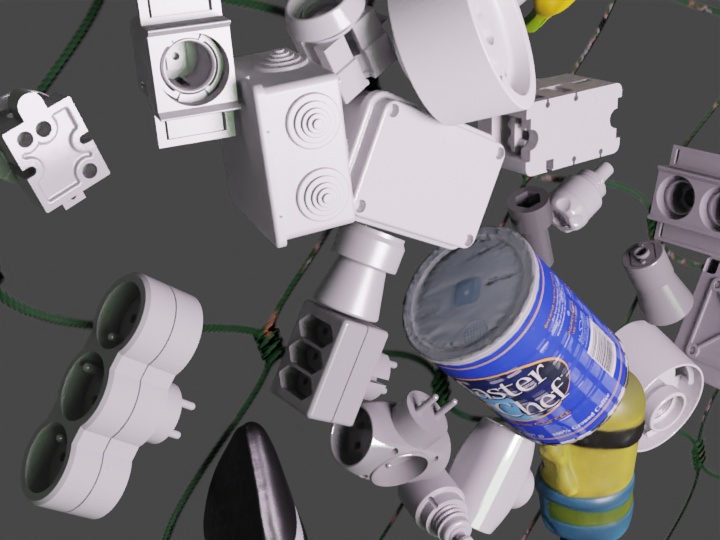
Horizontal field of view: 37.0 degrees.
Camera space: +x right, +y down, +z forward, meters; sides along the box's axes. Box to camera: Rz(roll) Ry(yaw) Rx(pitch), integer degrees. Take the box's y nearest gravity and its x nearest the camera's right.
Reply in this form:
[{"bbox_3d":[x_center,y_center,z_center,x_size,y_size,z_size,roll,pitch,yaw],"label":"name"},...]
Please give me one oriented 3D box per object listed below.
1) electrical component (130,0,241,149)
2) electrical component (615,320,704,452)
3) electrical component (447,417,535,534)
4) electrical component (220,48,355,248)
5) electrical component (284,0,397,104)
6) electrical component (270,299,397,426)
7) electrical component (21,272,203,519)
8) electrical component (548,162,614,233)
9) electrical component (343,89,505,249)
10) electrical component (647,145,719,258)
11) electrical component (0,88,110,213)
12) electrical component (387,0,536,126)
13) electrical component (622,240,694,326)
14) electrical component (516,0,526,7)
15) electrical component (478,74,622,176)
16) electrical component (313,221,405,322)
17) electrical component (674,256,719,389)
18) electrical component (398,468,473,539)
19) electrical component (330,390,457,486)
[{"bbox_3d":[-0.093,-0.109,0.558,0.042,0.064,0.081,-11,114,-18],"label":"electrical component"},{"bbox_3d":[0.239,0.101,0.909,0.099,0.064,0.099,-19,130,-25],"label":"electrical component"},{"bbox_3d":[0.108,0.161,0.827,0.079,0.043,0.077,29,87,-44],"label":"electrical component"},{"bbox_3d":[-0.043,-0.071,0.590,0.048,0.100,0.099,-16,116,-18],"label":"electrical component"},{"bbox_3d":[-0.014,-0.135,0.623,0.066,0.048,0.055,-44,135,-16],"label":"electrical component"},{"bbox_3d":[-0.007,0.064,0.700,0.077,0.047,0.065,19,94,-41],"label":"electrical component"},{"bbox_3d":[-0.126,0.076,0.609,0.074,0.052,0.138,28,88,-41],"label":"electrical component"},{"bbox_3d":[0.166,-0.057,0.798,0.061,0.035,0.035,-44,127,-21],"label":"electrical component"},{"bbox_3d":[0.028,-0.063,0.673,0.113,0.057,0.078,15,97,-40],"label":"electrical component"},{"bbox_3d":[0.299,-0.048,0.847,0.063,0.121,0.078,-4,108,-40],"label":"electrical component"},{"bbox_3d":[-0.159,-0.062,0.530,0.048,0.055,0.066,-37,126,-22],"label":"electrical component"},{"bbox_3d":[0.054,-0.136,0.629,0.108,0.060,0.108,42,40,-49],"label":"electrical component"},{"bbox_3d":[0.240,0.008,0.876,0.044,0.044,0.065,-45,123,-16],"label":"electrical component"},{"bbox_3d":[0.081,-0.194,0.676,0.048,0.048,0.062,-50,119,-12],"label":"electrical component"},{"bbox_3d":[0.127,-0.102,0.737,0.089,0.056,0.050,-17,116,-32],"label":"electrical component"},{"bbox_3d":[0.000,0.000,0.683,0.045,0.045,0.055,19,94,-40],"label":"electrical component"},{"bbox_3d":[0.336,0.055,0.922,0.056,0.109,0.108,16,96,-38],"label":"electrical component"},{"bbox_3d":[0.058,0.172,0.774,0.040,0.078,0.040,-12,122,-20],"label":"electrical component"},{"bbox_3d":[0.033,0.109,0.736,0.077,0.044,0.079,18,130,-40],"label":"electrical component"}]
